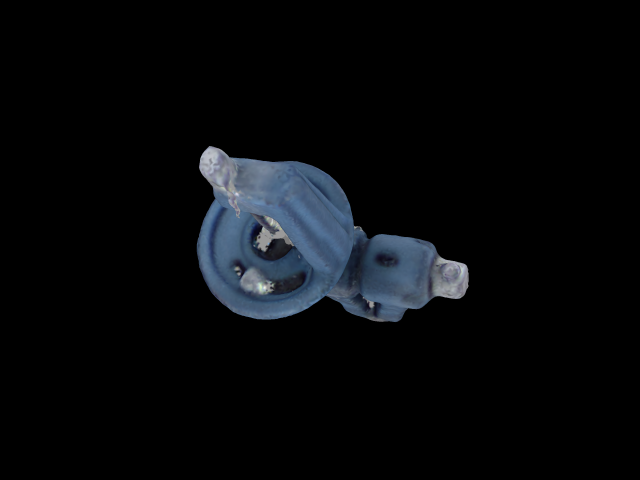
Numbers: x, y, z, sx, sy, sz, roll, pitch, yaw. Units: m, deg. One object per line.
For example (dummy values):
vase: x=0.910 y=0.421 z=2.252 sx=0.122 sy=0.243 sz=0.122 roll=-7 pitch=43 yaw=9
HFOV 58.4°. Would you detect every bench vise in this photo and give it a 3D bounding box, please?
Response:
bench vise: x=0.003 y=-0.010 z=0.403 sx=0.207 sy=0.220 sz=0.121 roll=-5 pitch=74 yaw=-1
